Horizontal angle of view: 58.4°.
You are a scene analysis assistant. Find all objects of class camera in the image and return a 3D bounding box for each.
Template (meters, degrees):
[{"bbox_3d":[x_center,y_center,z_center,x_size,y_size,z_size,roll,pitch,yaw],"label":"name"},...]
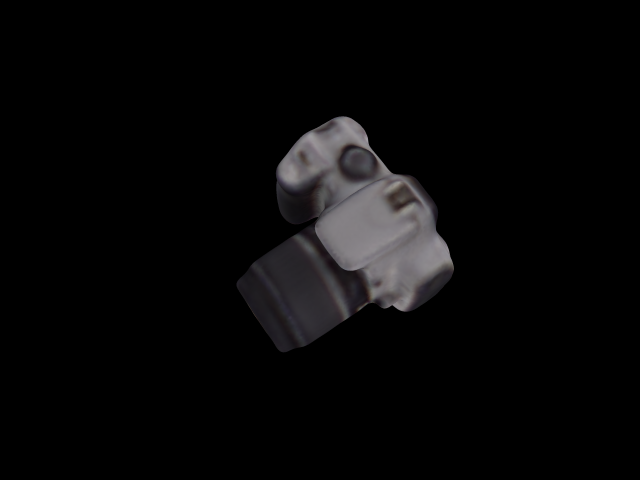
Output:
[{"bbox_3d":[0.004,0.001,0.400,0.137,0.101,0.143,-33,74,-11],"label":"camera"}]
